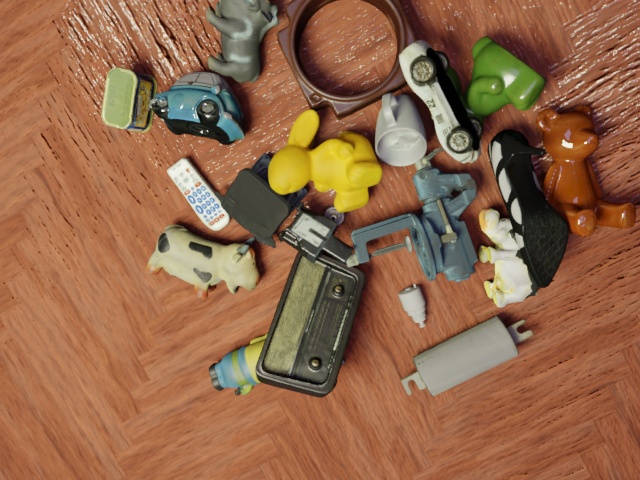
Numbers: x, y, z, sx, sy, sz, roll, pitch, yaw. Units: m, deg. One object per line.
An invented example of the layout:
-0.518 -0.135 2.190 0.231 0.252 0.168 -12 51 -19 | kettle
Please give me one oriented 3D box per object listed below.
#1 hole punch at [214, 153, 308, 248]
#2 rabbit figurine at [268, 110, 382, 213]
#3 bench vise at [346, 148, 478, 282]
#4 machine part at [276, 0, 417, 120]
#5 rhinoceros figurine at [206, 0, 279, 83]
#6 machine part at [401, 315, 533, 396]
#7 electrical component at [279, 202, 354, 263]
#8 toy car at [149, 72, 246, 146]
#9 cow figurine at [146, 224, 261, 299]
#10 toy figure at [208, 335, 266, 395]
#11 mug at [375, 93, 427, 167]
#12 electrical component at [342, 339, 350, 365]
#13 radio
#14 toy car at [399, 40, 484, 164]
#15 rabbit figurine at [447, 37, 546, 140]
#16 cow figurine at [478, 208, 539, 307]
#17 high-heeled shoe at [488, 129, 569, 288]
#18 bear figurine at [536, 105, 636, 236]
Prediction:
-0.097 -0.074 0.934 0.142 0.092 0.115 40 130 -5 | hole punch
-0.003 -0.129 0.876 0.173 0.122 0.162 -11 75 -15 | rabbit figurine
0.151 -0.022 0.899 0.241 0.129 0.223 -18 96 1 | bench vise
0.045 -0.316 0.878 0.201 0.087 0.201 -25 97 7 | machine part
-0.124 -0.353 0.873 0.112 0.073 0.190 13 114 2 | rhinoceros figurine
0.255 0.203 0.945 0.243 0.079 0.079 -28 96 9 | machine part
-0.002 -0.003 0.895 0.119 0.047 0.075 29 75 4 | electrical component
-0.198 -0.229 0.909 0.162 0.109 0.103 12 77 13 | toy car
-0.196 0.034 0.953 0.195 0.085 0.127 25 106 1 | cow figurine
-0.113 0.224 0.969 0.180 0.089 0.082 -21 104 5 | toy figure
0.124 -0.192 0.872 0.081 0.107 0.109 -19 135 26 | mug
0.023 0.184 0.987 0.063 0.021 0.094 -42 93 8 | electrical component
-0.013 0.141 0.906 0.131 0.073 0.229 19 69 0 | radio
0.188 -0.207 0.816 0.056 0.073 0.201 -23 102 39 | toy car
0.252 -0.224 0.864 0.159 0.121 0.170 37 114 2 | rabbit figurine
0.326 0.023 0.916 0.098 0.068 0.167 -11 101 0 | cow figurine
0.321 -0.054 0.873 0.086 0.145 0.248 -7 101 -14 | high-heeled shoe
0.421 -0.116 0.862 0.120 0.132 0.195 -6 104 -18 | bear figurine
